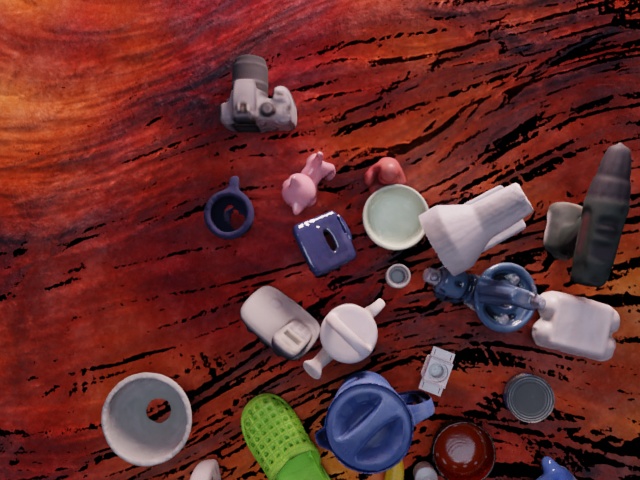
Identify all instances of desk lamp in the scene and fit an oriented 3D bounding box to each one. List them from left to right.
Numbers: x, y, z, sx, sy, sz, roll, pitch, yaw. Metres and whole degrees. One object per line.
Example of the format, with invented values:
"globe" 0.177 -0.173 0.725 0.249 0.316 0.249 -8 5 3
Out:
"desk lamp" 0.271 -0.029 0.993 0.203 0.213 0.118 -30 84 0

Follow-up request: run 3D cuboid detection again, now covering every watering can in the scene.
"watering can" 0.046 0.171 0.998 0.101 0.194 0.173 24 87 5

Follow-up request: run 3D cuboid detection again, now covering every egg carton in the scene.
"egg carton" 0.463 0.155 1.040 0.150 0.069 0.107 13 86 4

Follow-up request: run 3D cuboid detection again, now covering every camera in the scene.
"camera" -0.119 -0.282 1.091 0.143 0.101 0.137 0 85 3

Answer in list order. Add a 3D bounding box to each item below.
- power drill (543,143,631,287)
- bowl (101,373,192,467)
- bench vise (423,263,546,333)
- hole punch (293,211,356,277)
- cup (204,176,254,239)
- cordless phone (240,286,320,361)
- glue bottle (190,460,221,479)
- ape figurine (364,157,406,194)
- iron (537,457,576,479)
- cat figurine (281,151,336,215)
"power drill" 0.459 -0.033 0.986 0.075 0.208 0.230 9 86 4
"bowl" -0.310 0.326 1.064 0.167 0.075 0.167 0 85 3
"bench vise" 0.284 0.100 0.978 0.207 0.220 0.121 -1 85 3
"hole punch" 0.010 0.004 1.065 0.101 0.091 0.108 -27 84 1
"cup" -0.161 -0.057 1.077 0.091 0.095 0.118 6 86 4
"cordless phone" -0.077 0.151 1.010 0.147 0.185 0.094 35 88 6
"glue bottle" -0.209 0.444 0.999 0.037 0.173 0.078 -12 84 2
"ape figurine" 0.125 -0.122 1.069 0.077 0.092 0.076 26 87 5
"iron" 0.452 0.509 0.975 0.118 0.141 0.258 -41 84 -1
"cat figurine" -0.027 -0.108 1.063 0.067 0.118 0.128 32 88 5
